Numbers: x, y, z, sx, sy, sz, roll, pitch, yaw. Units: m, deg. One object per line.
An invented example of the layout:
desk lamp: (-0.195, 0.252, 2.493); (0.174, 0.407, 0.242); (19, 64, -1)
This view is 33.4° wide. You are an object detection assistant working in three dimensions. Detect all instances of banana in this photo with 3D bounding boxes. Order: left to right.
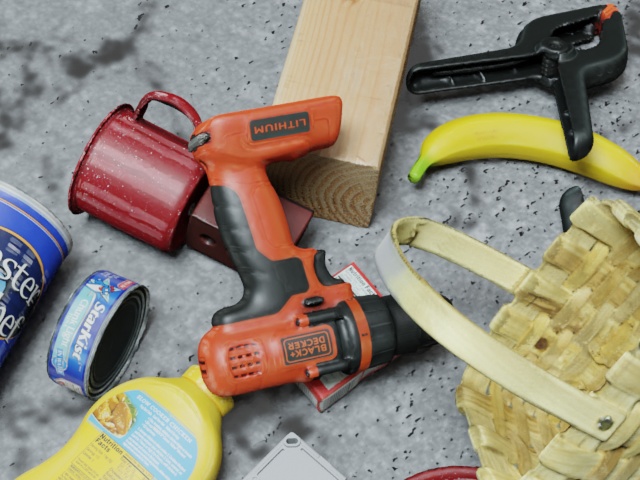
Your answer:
banana: (0.165, -0.071, 0.860); (0.197, 0.037, 0.069); (1, 68, -4)

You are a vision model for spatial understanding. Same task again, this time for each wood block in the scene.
wood block: (0.020, -0.126, 0.849); (0.091, 0.090, 0.206); (13, 61, 4)

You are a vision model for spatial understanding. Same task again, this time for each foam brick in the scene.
foam brick: (-0.053, -0.009, 0.795); (0.078, 0.053, 0.051); (27, 61, 2)

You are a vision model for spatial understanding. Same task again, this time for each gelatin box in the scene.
gelatin box: (0.013, 0.070, 0.775); (0.089, 0.030, 0.073); (-33, 67, -20)

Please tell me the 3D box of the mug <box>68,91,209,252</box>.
mug: (-0.123, -0.053, 0.790); (0.081, 0.117, 0.093); (27, 19, 5)

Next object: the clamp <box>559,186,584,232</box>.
clamp: (0.225, 0.045, 0.796); (0.120, 0.039, 0.171); (12, 67, 14)

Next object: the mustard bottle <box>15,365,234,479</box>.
mustard bottle: (-0.122, 0.148, 0.705); (0.096, 0.058, 0.191); (36, 65, 21)

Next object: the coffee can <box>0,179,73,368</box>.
coffee can: (-0.248, 0.037, 0.732); (0.103, 0.103, 0.140); (21, 62, 7)

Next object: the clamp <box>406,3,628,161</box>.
clamp: (0.182, -0.147, 0.883); (0.165, 0.036, 0.209); (23, 46, 24)

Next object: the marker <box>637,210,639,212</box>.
marker: (0.311, -0.009, 0.845); (0.121, 0.020, 0.020); (10, 61, 1)

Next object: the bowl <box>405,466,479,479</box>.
bowl: (0.091, 0.229, 0.677); (0.162, 0.055, 0.162); (2, 61, -3)

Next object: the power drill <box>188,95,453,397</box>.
power drill: (-0.005, 0.001, 0.722); (0.184, 0.057, 0.187); (-11, 88, -21)

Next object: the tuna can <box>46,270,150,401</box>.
tuna can: (-0.152, 0.065, 0.733); (0.034, 0.086, 0.086); (22, 62, 10)
